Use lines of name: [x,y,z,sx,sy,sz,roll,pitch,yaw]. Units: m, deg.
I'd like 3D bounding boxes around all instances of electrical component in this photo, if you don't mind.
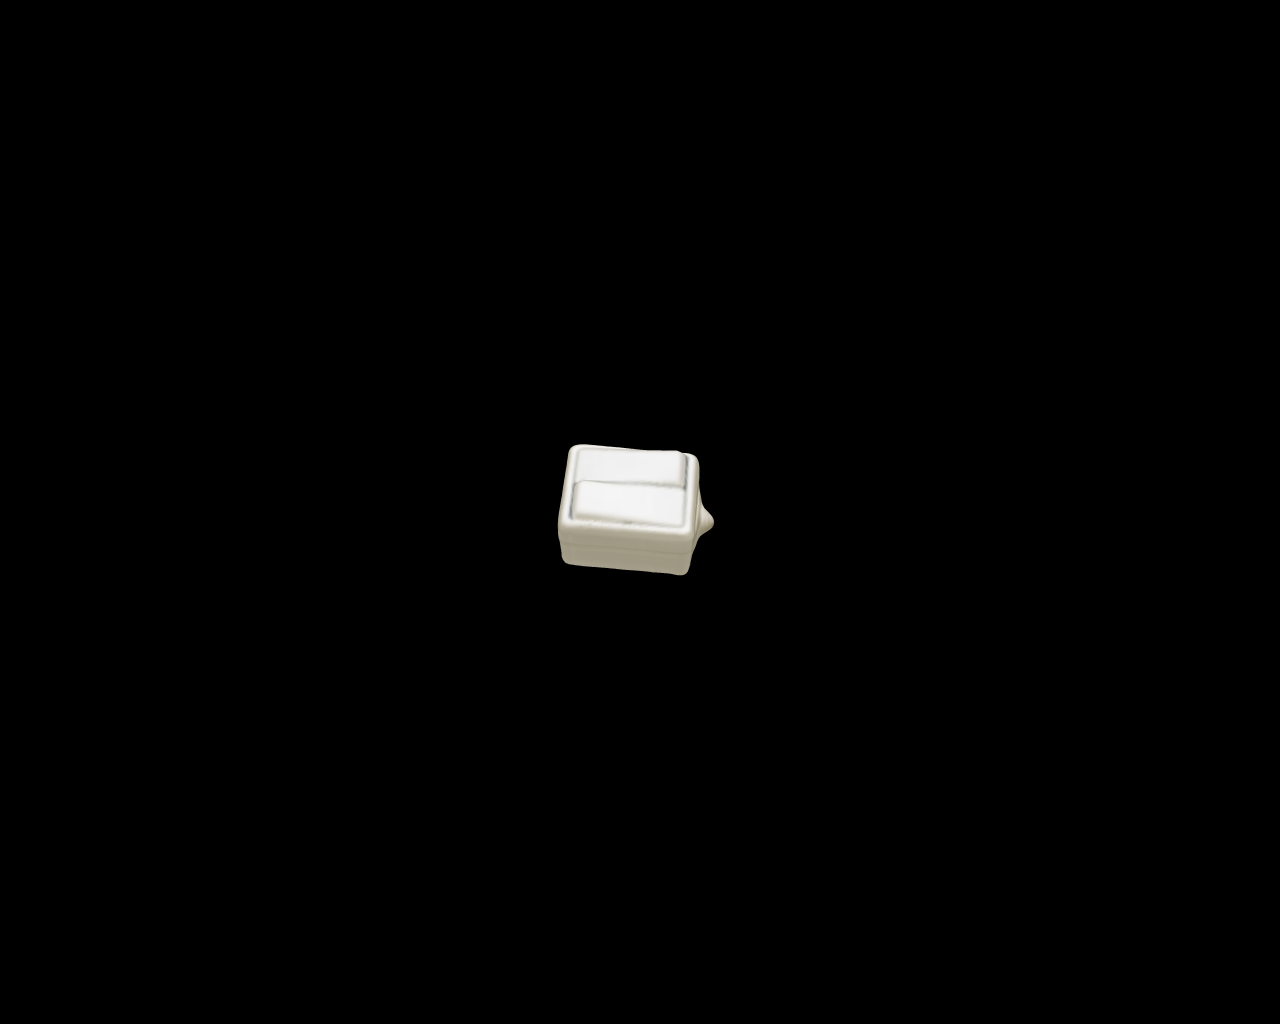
electrical component: [0.001,-0.003,0.650,0.096,0.062,0.061,5,-31,3]
